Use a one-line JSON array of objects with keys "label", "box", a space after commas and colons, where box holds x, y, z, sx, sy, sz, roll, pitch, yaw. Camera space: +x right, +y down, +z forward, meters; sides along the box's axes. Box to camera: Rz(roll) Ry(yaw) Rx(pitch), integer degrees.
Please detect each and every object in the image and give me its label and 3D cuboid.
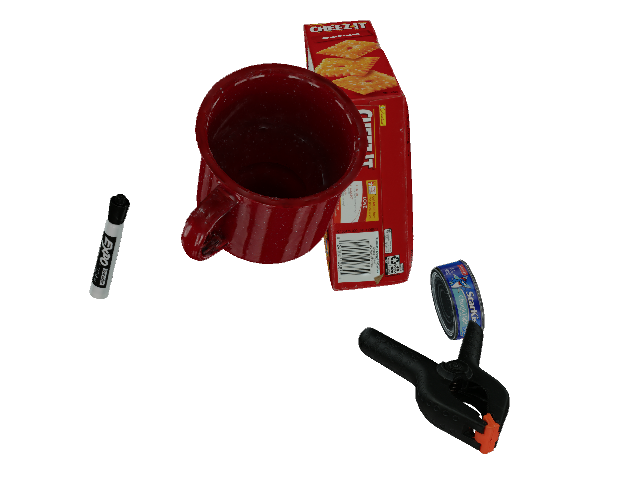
[{"label": "cracker box", "box": [0.030, -0.081, 0.911, 0.072, 0.164, 0.213, -5, 27, -2]}, {"label": "mug", "box": [-0.034, -0.031, 0.598, 0.093, 0.117, 0.082, 37, -29, 10]}, {"label": "clamp", "box": [0.121, 0.119, 0.930, 0.120, 0.039, 0.172, -13, 35, -22]}, {"label": "marker", "box": [-0.204, 0.006, 1.035, 0.020, 0.121, 0.020, 14, 34, -10]}, {"label": "tuna can", "box": [0.151, 0.066, 1.183, 0.033, 0.086, 0.086, -14, 2, -8]}]
